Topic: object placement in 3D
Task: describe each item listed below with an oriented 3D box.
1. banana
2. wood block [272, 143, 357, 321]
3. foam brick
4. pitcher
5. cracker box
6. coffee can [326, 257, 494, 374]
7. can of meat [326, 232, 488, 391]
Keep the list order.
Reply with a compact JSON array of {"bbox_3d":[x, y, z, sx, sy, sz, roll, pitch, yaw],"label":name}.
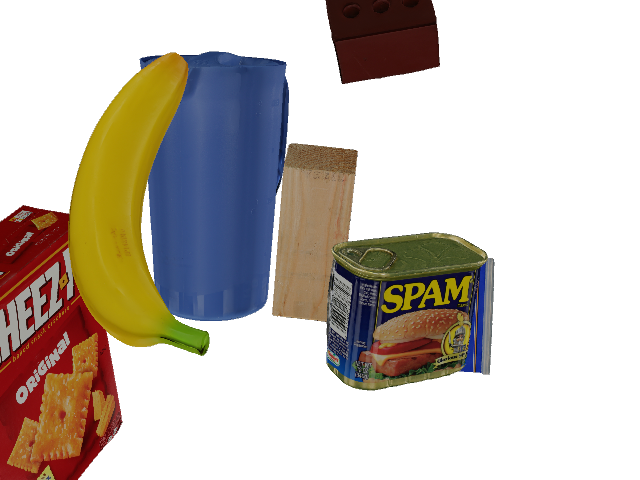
[{"bbox_3d":[-0.099,-0.019,0.568,0.069,0.198,0.037,-5,-32,-6],"label":"banana"},{"bbox_3d":[-0.008,-0.010,1.367,0.090,0.206,0.090,6,25,1],"label":"wood block"},{"bbox_3d":[0.047,-0.157,0.793,0.078,0.053,0.051,-10,-32,3],"label":"foam brick"},{"bbox_3d":[-0.095,-0.056,1.008,0.149,0.243,0.145,-1,15,-12],"label":"pitcher"},{"bbox_3d":[-0.234,0.105,0.839,0.072,0.214,0.164,8,31,19],"label":"cracker box"},{"bbox_3d":[0.082,0.064,0.949,0.140,0.103,0.102,2,0,9],"label":"coffee can"},{"bbox_3d":[0.055,0.046,0.706,0.101,0.084,0.058,-6,23,-29],"label":"can of meat"}]
